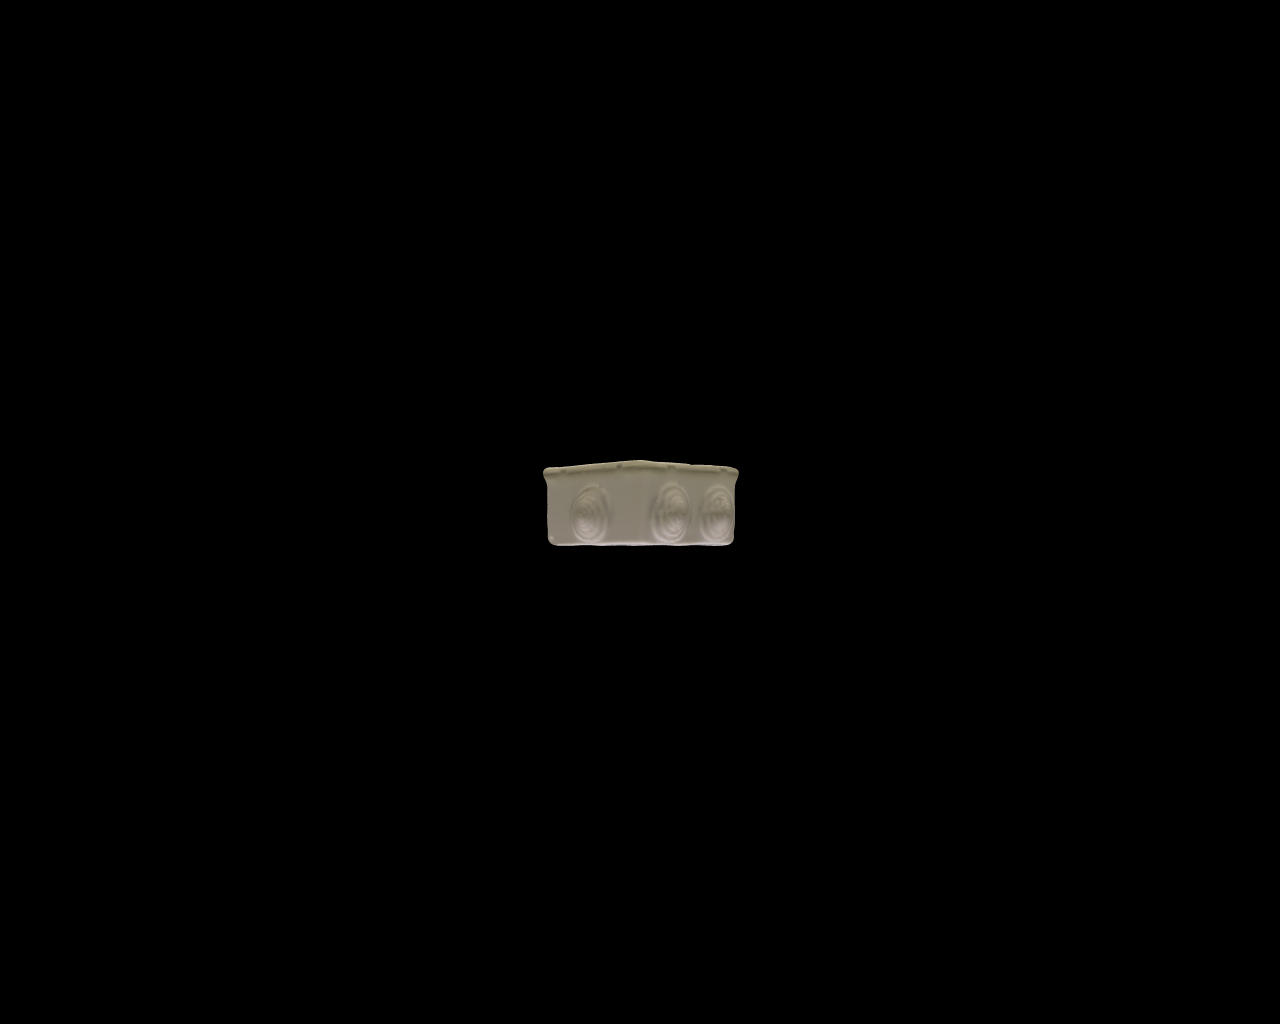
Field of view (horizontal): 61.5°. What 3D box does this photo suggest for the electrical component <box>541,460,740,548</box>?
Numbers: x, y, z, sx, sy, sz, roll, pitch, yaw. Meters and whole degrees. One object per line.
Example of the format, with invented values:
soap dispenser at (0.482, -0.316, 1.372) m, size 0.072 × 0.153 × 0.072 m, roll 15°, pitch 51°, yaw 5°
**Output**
electrical component at (0.001, -0.003, 0.650) m, size 0.099 × 0.048 × 0.100 m, roll -2°, pitch -3°, yaw 43°
